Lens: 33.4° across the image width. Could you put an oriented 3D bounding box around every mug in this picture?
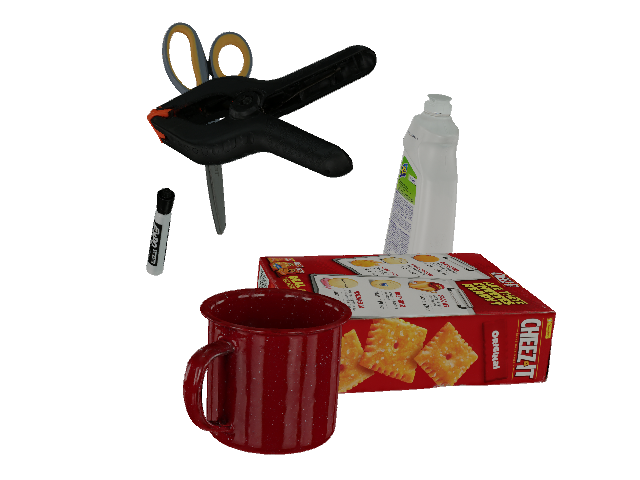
[{"bbox_3d":[-0.037,0.082,0.653,0.093,0.081,0.117,13,16,37],"label":"mug"}]

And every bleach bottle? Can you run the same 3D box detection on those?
[{"bbox_3d":[0.122,-0.042,1.237,0.068,0.251,0.103,-1,22,-22],"label":"bleach bottle"}]

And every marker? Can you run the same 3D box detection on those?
[{"bbox_3d":[-0.173,-0.010,1.157,0.020,0.121,0.020,9,43,-9],"label":"marker"}]

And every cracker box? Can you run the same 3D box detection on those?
[{"bbox_3d":[0.064,0.067,0.904,0.213,0.072,0.164,0,17,-14],"label":"cracker box"}]

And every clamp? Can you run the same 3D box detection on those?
[{"bbox_3d":[-0.040,-0.097,0.776,0.172,0.039,0.120,6,47,23],"label":"clamp"}]

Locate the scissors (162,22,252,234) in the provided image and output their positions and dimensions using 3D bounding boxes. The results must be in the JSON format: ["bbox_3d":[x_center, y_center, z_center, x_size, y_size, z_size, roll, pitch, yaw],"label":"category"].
[{"bbox_3d":[-0.089,-0.114,1.009,0.096,0.202,0.016,-20,-2,-25],"label":"scissors"}]
